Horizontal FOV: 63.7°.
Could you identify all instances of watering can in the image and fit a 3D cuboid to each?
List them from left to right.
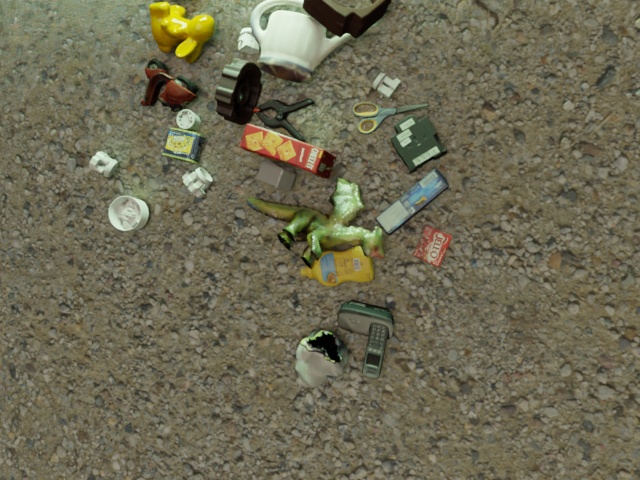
[{"bbox_3d":[-0.028,-0.528,1.385,0.348,0.104,0.224,16,89,3],"label":"watering can"}]

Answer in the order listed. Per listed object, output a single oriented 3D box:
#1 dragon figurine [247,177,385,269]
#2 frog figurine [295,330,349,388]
[{"bbox_3d":[0.004,-0.069,1.364,0.245,0.119,0.416,-40,61,-14],"label":"dragon figurine"},{"bbox_3d":[0.002,0.322,1.359,0.137,0.125,0.156,14,128,3],"label":"frog figurine"}]
